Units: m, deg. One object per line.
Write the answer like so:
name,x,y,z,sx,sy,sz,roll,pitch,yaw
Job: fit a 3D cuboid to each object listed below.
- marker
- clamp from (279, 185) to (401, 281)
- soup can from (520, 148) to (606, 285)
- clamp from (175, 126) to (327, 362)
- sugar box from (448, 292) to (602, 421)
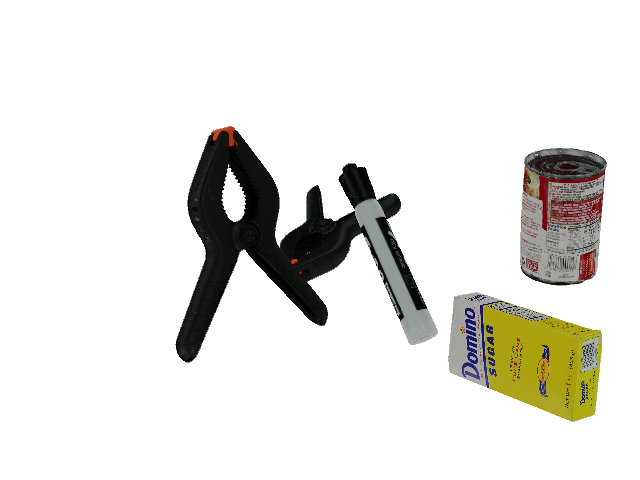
marker,0.040,0.006,0.656,0.020,0.121,0.020,-20,-19,-7
clamp,0.016,-0.008,1.197,0.120,0.039,0.171,-3,37,27
soup can,0.208,-0.020,0.919,0.068,0.102,0.068,-2,24,1
clamp,-0.066,0.000,0.993,0.164,0.210,0.036,-4,0,-38
sugar box,0.216,0.122,1.148,0.048,0.093,0.177,-8,16,-41
